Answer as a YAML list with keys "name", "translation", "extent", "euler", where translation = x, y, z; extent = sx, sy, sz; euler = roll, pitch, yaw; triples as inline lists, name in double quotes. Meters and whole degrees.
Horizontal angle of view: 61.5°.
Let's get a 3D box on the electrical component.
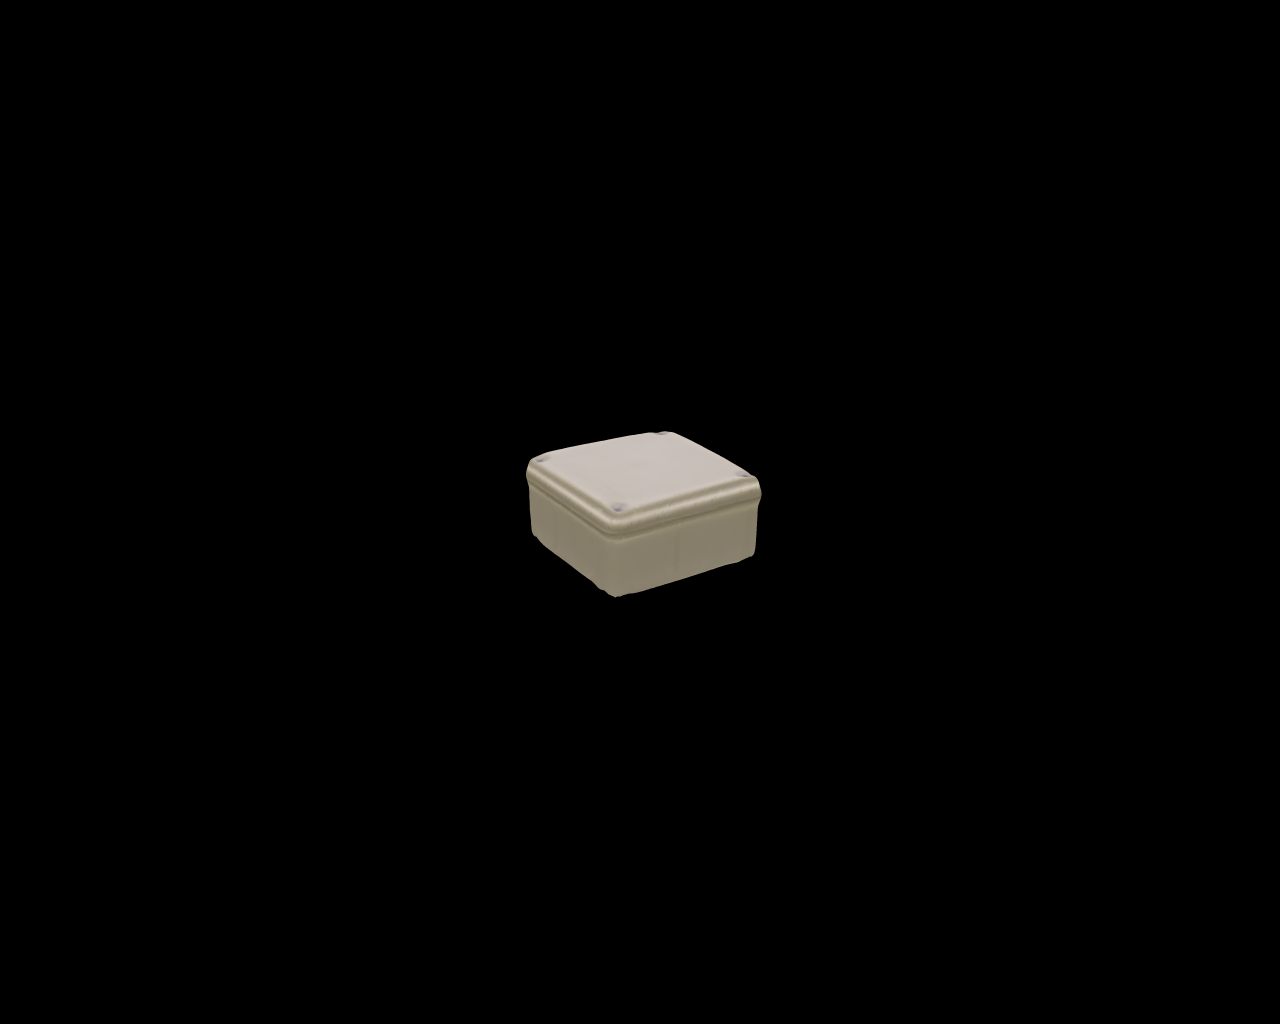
- name: "electrical component"
  translation: [0.001, -0.003, 0.650]
  extent: [0.109, 0.056, 0.109]
  euler: [-14, 27, -29]
